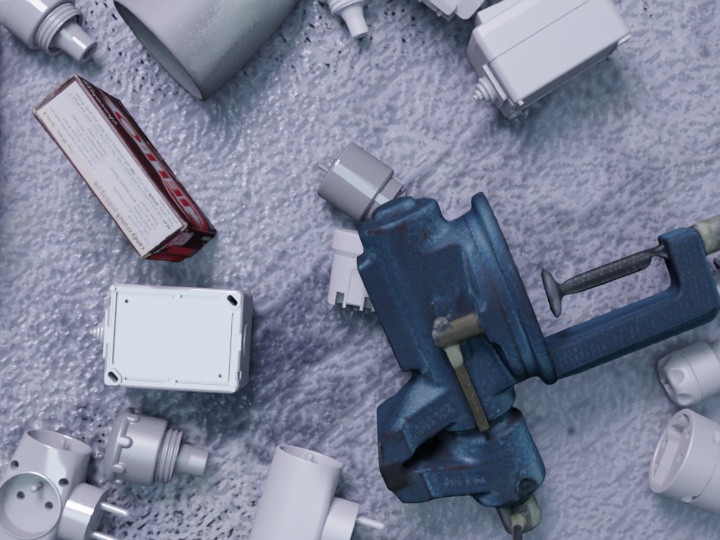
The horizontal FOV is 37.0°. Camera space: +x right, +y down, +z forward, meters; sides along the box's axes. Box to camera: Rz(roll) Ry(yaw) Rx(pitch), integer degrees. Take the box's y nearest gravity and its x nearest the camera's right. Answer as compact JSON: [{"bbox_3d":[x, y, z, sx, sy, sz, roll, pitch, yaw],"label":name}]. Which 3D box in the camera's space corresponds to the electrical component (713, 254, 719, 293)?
[{"bbox_3d":[0.239,0.000,0.666,0.062,0.048,0.048,-37,88,8],"label":"electrical component"}]

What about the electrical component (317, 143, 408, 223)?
[{"bbox_3d":[0.010,-0.046,0.674,0.078,0.040,0.040,34,90,2],"label":"electrical component"}]

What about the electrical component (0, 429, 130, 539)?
[{"bbox_3d":[-0.184,0.149,0.673,0.079,0.044,0.077,19,89,2],"label":"electrical component"}]

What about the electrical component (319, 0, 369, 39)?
[{"bbox_3d":[-0.010,-0.177,0.681,0.035,0.035,0.061,-21,91,1],"label":"electrical component"}]

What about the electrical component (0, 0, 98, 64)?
[{"bbox_3d":[-0.195,-0.157,0.681,0.062,0.043,0.043,40,90,1],"label":"electrical component"}]

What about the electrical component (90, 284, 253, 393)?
[{"bbox_3d":[-0.116,0.041,0.665,0.096,0.061,0.061,3,89,2],"label":"electrical component"}]

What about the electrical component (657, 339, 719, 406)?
[{"bbox_3d":[0.219,0.059,0.669,0.061,0.035,0.035,-24,88,-1],"label":"electrical component"}]

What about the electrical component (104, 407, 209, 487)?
[{"bbox_3d":[-0.126,0.115,0.673,0.062,0.048,0.048,14,89,-5],"label":"electrical component"}]

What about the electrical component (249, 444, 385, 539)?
[{"bbox_3d":[-0.025,0.157,0.669,0.079,0.043,0.077,17,89,2],"label":"electrical component"}]

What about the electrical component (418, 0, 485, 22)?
[{"bbox_3d":[0.032,-0.209,0.641,0.121,0.063,0.078,34,122,-17],"label":"electrical component"}]

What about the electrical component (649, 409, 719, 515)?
[{"bbox_3d":[0.211,0.119,0.659,0.047,0.055,0.055,23,89,-2],"label":"electrical component"}]

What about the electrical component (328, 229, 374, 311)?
[{"bbox_3d":[0.000,0.000,0.675,0.040,0.040,0.046,10,95,2],"label":"electrical component"}]

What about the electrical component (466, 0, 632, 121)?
[{"bbox_3d":[0.107,-0.139,0.662,0.096,0.062,0.061,-32,88,1],"label":"electrical component"}]
